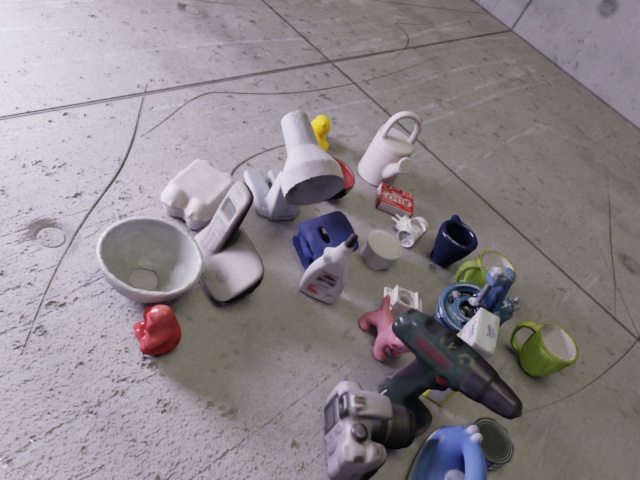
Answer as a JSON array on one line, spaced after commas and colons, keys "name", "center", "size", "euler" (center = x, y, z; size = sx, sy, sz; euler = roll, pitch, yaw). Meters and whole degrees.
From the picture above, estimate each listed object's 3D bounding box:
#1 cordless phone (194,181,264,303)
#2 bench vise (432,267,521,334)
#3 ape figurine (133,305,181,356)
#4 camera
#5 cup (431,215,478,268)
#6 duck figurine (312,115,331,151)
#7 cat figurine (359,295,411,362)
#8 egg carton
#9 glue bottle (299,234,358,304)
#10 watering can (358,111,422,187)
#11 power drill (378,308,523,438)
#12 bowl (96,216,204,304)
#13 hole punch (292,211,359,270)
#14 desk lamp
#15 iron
[{"name": "cordless phone", "center": [-0.144, 0.004, 0.972], "size": [0.094, 0.185, 0.147], "euler": [-15, 59, -39]}, {"name": "bench vise", "center": [0.319, 0.112, 1.113], "size": [0.208, 0.219, 0.121], "euler": [-21, 62, -42]}, {"name": "ape figurine", "center": [-0.243, 0.129, 0.863], "size": [0.076, 0.092, 0.078], "euler": [24, 42, -8]}, {"name": "camera", "center": [0.085, 0.295, 0.887], "size": [0.137, 0.100, 0.143], "euler": [15, 44, -18]}, {"name": "cup", "center": [0.292, 0.006, 1.294], "size": [0.092, 0.095, 0.117], "euler": [19, 43, -14]}, {"name": "duck figurine", "center": [-0.005, -0.259, 1.384], "size": [0.078, 0.086, 0.104], "euler": [20, 42, -12]}, {"name": "cat figurine", "center": [0.140, 0.160, 1.038], "size": [0.067, 0.117, 0.127], "euler": [-5, 52, -33]}, {"name": "egg carton", "center": [-0.231, -0.091, 1.100], "size": [0.107, 0.069, 0.150], "euler": [31, 41, 0]}, {"name": "glue bottle", "center": [0.026, 0.046, 1.040], "size": [0.078, 0.173, 0.037], "euler": [22, 42, -10]}, {"name": "watering can", "center": [0.179, -0.221, 1.373], "size": [0.101, 0.194, 0.172], "euler": [-11, 56, -37]}, {"name": "power drill", "center": [0.188, 0.232, 0.928], "size": [0.076, 0.208, 0.229], "euler": [-24, 64, -43]}, {"name": "bowl", "center": [-0.280, 0.044, 0.936], "size": [0.168, 0.074, 0.167], "euler": [16, 43, -16]}, {"name": "hole punch", "center": [0.010, 0.004, 1.133], "size": [0.101, 0.091, 0.108], "euler": [-3, 51, -32]}, {"name": "desk lamp", "center": [-0.055, -0.133, 1.136], "size": [0.118, 0.213, 0.203], "euler": [-4, 52, -33]}, {"name": "iron", "center": [0.207, 0.365, 0.860], "size": [0.119, 0.141, 0.258], "euler": [26, 42, -5]}]
